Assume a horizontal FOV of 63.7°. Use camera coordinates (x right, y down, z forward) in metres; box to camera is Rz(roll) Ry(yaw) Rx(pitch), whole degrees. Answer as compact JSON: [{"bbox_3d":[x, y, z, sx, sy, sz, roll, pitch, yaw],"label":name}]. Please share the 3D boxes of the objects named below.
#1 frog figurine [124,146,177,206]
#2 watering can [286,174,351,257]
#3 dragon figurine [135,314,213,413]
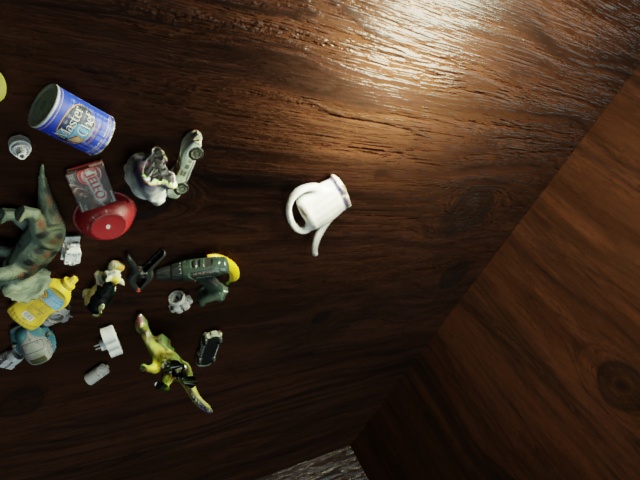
[{"bbox_3d":[-0.448,-0.147,1.320,0.157,0.136,0.125,-29,16,46],"label":"frog figurine"},{"bbox_3d":[0.005,-0.088,1.745,0.225,0.106,0.340,-33,-37,-6],"label":"watering can"},{"bbox_3d":[-0.506,0.410,1.765,0.122,0.403,0.247,-32,31,-2],"label":"dragon figurine"}]
